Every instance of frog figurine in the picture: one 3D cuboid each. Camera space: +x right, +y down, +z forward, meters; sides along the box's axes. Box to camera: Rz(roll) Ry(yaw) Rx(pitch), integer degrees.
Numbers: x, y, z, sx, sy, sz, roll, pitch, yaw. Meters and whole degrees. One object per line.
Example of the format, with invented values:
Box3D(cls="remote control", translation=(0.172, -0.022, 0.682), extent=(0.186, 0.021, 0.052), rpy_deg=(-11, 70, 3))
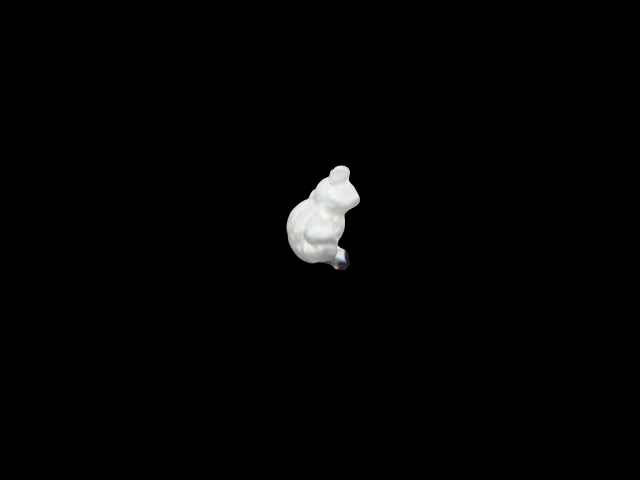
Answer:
Box3D(cls="frog figurine", translation=(0.003, -0.043, 0.850), extent=(0.123, 0.155, 0.141), rpy_deg=(6, 44, 6))
